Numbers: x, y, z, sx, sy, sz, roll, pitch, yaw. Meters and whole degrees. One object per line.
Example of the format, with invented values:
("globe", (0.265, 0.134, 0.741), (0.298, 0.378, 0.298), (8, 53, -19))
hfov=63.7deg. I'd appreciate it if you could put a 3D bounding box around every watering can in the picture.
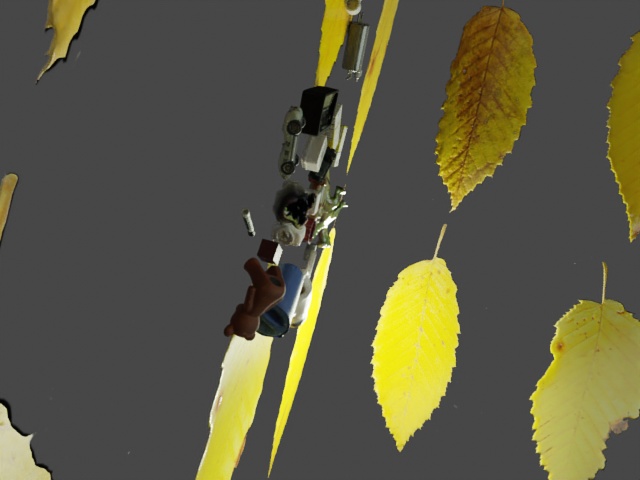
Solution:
("watering can", (-0.076, 0.204, 2.079), (0.355, 0.104, 0.219), (-63, 166, -57))

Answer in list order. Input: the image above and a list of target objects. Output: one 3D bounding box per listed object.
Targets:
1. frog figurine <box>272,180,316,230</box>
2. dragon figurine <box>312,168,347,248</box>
("frog figurine", (-0.092, -0.112, 1.520), (0.161, 0.123, 0.135), (-139, -132, -59))
("dragon figurine", (0.007, -0.108, 2.141), (0.247, 0.122, 0.401), (-62, 154, -28))
